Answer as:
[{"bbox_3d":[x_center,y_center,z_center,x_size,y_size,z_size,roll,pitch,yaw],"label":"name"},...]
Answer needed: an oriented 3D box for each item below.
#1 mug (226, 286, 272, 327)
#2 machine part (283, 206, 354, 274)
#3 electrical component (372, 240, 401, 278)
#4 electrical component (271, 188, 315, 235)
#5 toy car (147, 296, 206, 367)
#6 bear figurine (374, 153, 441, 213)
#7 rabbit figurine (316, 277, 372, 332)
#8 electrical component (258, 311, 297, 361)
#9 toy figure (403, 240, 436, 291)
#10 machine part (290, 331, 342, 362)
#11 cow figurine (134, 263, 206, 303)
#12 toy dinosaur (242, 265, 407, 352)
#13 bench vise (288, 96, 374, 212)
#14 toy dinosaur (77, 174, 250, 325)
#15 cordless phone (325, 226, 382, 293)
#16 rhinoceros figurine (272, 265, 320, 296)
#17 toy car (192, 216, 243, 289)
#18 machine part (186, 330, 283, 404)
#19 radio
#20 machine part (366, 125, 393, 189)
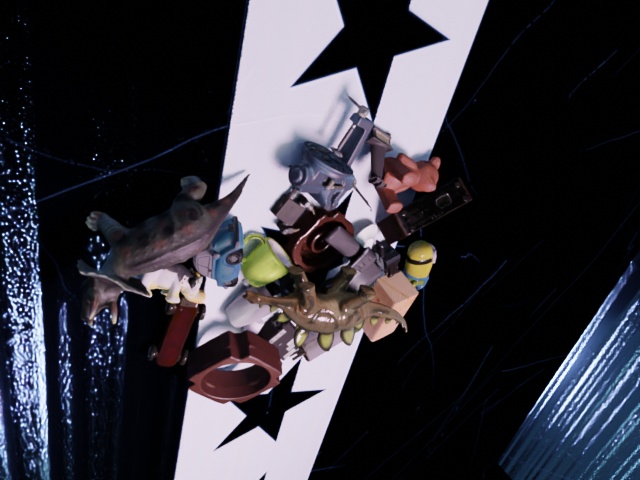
[{"bbox_3d":[-0.168,0.162,1.294,0.107,0.081,0.109,-32,167,6],"label":"mug"},{"bbox_3d":[-0.003,-0.004,1.290,0.179,0.056,0.179,-23,137,-23],"label":"machine part"},{"bbox_3d":[0.179,0.038,1.459,0.048,0.075,0.119,-28,135,-15],"label":"electrical component"},{"bbox_3d":[-0.061,-0.062,1.200,0.102,0.045,0.078,-46,141,3],"label":"electrical component"},{"bbox_3d":[-0.324,0.204,1.216,0.089,0.053,0.202,15,114,-22],"label":"toy car"},{"bbox_3d":[0.227,-0.140,1.304,0.196,0.132,0.120,4,128,-33],"label":"bear figurine"},{"bbox_3d":[0.067,0.175,1.458,0.170,0.121,0.159,46,69,-35],"label":"rabbit figurine"},{"bbox_3d":[-0.112,0.266,1.435,0.115,0.058,0.134,-36,139,-4],"label":"electrical component"},{"bbox_3d":[0.283,0.084,1.576,0.089,0.082,0.180,-10,132,-35],"label":"toy figure"},{"bbox_3d":[0.019,0.271,1.529,0.243,0.079,0.079,-30,138,-16],"label":"machine part"},{"bbox_3d":[-0.302,0.077,1.110,0.167,0.068,0.098,20,90,-44],"label":"cow figurine"},{"bbox_3d":[0.040,0.162,1.256,0.471,0.105,0.198,8,124,-25],"label":"toy dinosaur"},{"bbox_3d":[0.045,-0.172,1.138,0.223,0.129,0.240,9,123,-46],"label":"bench vise"},{"bbox_3d":[-0.276,-0.003,0.970,0.405,0.192,0.131,-30,140,-12],"label":"toy dinosaur"},{"bbox_3d":[0.050,0.053,1.294,0.146,0.089,0.184,-43,135,7],"label":"cordless phone"},{"bbox_3d":[-0.064,0.128,1.323,0.073,0.112,0.190,-45,155,-24],"label":"rhinoceros figurine"},{"bbox_3d":[-0.216,0.026,1.124,0.103,0.109,0.161,6,135,-15],"label":"toy car"},{"bbox_3d":[-0.212,0.314,1.329,0.201,0.087,0.201,-31,134,18],"label":"machine part"},{"bbox_3d":[0.271,-0.075,1.387,0.230,0.073,0.131,-30,178,-17],"label":"radio"},{"bbox_3d":[0.133,-0.186,1.211,0.084,0.039,0.139,18,72,-50],"label":"machine part"}]
